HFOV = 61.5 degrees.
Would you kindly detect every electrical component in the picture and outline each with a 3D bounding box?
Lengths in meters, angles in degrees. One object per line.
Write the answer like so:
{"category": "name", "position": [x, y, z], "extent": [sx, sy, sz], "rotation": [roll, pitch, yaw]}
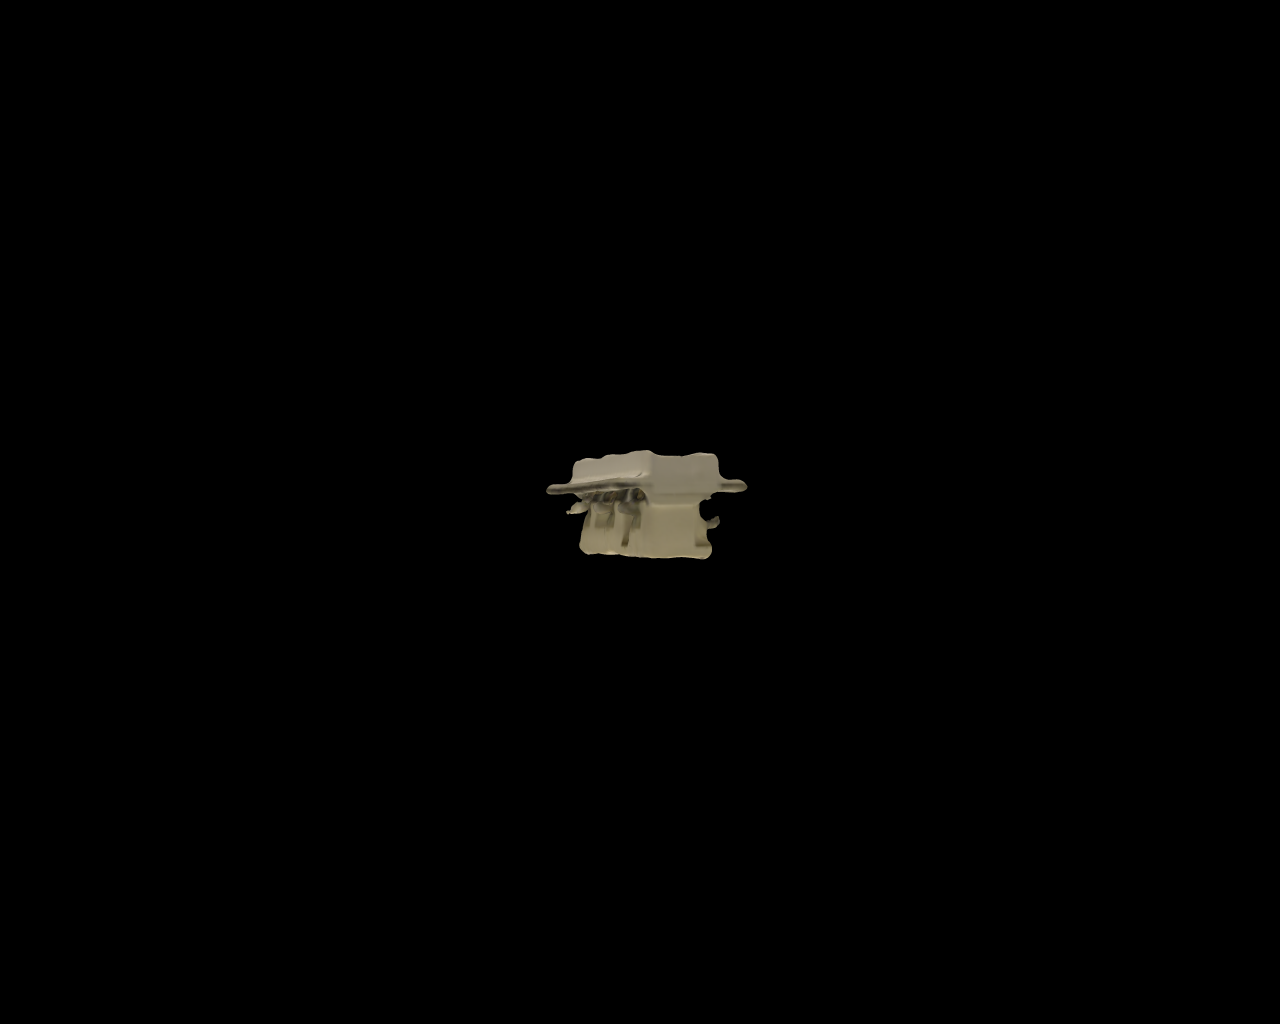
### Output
{"category": "electrical component", "position": [0.001, -0.003, 0.650], "extent": [0.079, 0.063, 0.121], "rotation": [0, 0, -24]}
